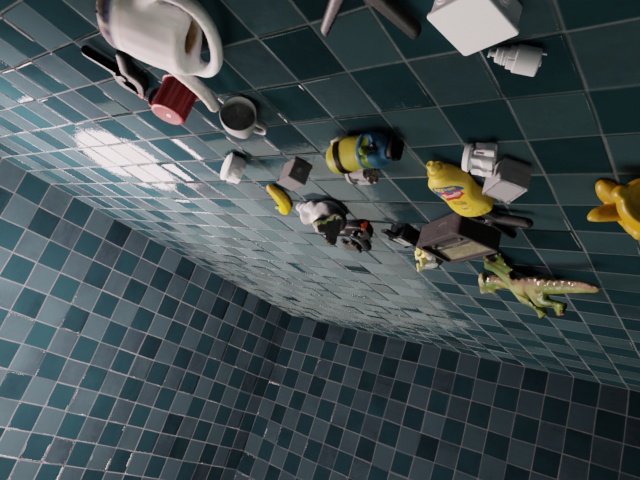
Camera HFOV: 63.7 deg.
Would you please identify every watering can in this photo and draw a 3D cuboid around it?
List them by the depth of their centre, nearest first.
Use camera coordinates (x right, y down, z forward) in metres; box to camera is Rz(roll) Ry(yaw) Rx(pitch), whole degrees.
[{"bbox_3d":[-0.288,-0.359,0.971,0.224,0.105,0.343,22,162,-2],"label":"watering can"}]

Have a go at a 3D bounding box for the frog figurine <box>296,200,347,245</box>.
[{"bbox_3d":[0.005,-0.079,1.568,0.136,0.121,0.162,23,-160,-37],"label":"frog figurine"}]

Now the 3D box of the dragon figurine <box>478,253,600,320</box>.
[{"bbox_3d":[0.580,0.114,1.481,0.243,0.124,0.404,28,161,1],"label":"dragon figurine"}]
